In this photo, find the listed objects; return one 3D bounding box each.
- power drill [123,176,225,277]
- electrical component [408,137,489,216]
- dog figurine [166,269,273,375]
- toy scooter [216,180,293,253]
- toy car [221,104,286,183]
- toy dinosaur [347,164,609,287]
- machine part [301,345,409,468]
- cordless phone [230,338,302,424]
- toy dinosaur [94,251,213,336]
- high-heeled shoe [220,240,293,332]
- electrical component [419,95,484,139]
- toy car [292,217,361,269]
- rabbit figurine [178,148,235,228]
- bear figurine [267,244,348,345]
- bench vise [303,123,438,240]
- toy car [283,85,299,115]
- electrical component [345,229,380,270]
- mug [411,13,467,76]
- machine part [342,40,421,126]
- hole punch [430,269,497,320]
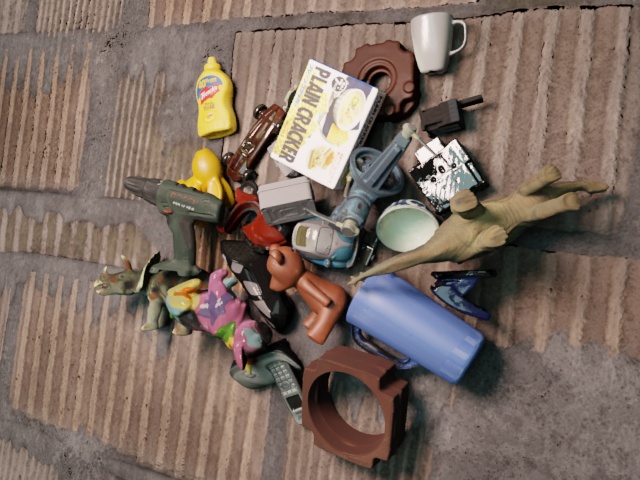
[{"bbox_3d":[-0.330,-0.028,1.190,0.232,0.086,0.207,8,94,5],"label":"power drill"},{"bbox_3d":[0.243,-0.130,1.046,0.115,0.058,0.134,-36,73,16],"label":"electrical component"},{"bbox_3d":[-0.205,0.180,1.111,0.192,0.108,0.219,-21,67,-4],"label":"dog figurine"},{"bbox_3d":[-0.154,-0.035,1.203,0.135,0.075,0.184,-40,70,-1],"label":"toy scooter"},{"bbox_3d":[-0.152,-0.223,1.239,0.089,0.053,0.202,43,105,24],"label":"toy car"},{"bbox_3d":[0.269,-0.015,0.931,0.472,0.198,0.105,-18,74,-2],"label":"toy dinosaur"},{"bbox_3d":[0.068,0.322,1.055,0.202,0.087,0.200,10,106,29],"label":"machine part"},{"bbox_3d":[-0.096,0.319,1.163,0.147,0.088,0.184,-27,87,20],"label":"cordless phone"},{"bbox_3d":[-0.323,0.124,1.264,0.405,0.131,0.192,2,88,19],"label":"toy dinosaur"},{"bbox_3d":[-0.148,0.099,1.222,0.249,0.086,0.145,34,136,42],"label":"high-heeled shoe"},{"bbox_3d":[0.258,-0.239,1.039,0.119,0.075,0.047,-10,83,20],"label":"electrical component"},{"bbox_3d":[-0.002,-0.003,1.113,0.162,0.103,0.109,12,88,36],"label":"toy car"},{"bbox_3d":[-0.280,-0.124,1.250,0.162,0.122,0.173,33,103,17],"label":"rabbit figurine"},{"bbox_3d":[-0.044,0.103,1.098,0.196,0.120,0.132,33,92,-12],"label":"bear figurine"},{"bbox_3d":[0.101,-0.116,1.008,0.129,0.224,0.240,39,134,1],"label":"bench vise"},{"bbox_3d":[0.001,-0.267,1.169,0.202,0.056,0.073,38,108,23],"label":"toy car"},{"bbox_3d":[0.087,0.026,1.126,0.063,0.021,0.094,28,98,23],"label":"electrical component"},{"bbox_3d":[0.235,-0.384,1.061,0.110,0.081,0.107,1,98,19],"label":"mug"},{"bbox_3d":[0.124,-0.326,1.115,0.180,0.056,0.179,-3,84,25],"label":"machine part"},{"bbox_3d":[0.260,0.096,0.986,0.116,0.142,0.092,1,91,13],"label":"hole punch"}]
